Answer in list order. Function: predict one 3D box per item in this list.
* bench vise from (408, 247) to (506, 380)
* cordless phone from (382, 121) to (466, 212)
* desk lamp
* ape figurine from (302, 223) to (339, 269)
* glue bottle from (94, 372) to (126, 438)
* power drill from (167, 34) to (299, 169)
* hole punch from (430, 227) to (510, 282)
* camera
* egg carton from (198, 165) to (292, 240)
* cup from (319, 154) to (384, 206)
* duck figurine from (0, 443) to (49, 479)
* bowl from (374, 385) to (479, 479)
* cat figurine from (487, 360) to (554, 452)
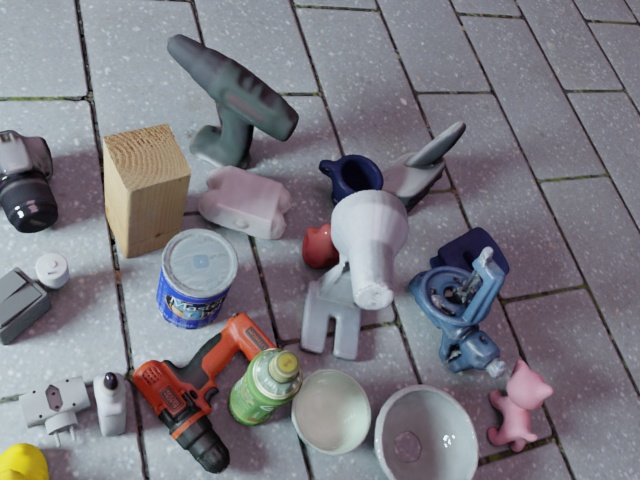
[{"bbox_3d":[0.253,0.109,0.921,0.207,0.219,0.122,46,58,7],"label":"bench vise"},{"bbox_3d":[0.184,-0.140,1.049,0.094,0.185,0.148,40,57,4],"label":"cordless phone"},{"bbox_3d":[0.057,0.056,0.881,0.118,0.213,0.203,14,59,-13],"label":"desk lamp"},{"bbox_3d":[0.009,0.003,0.963,0.078,0.092,0.076,46,58,8],"label":"ape figurine"},{"bbox_3d":[-0.261,0.194,0.715,0.037,0.173,0.078,-8,66,-23],"label":"glue bottle"},{"bbox_3d":[-0.155,-0.211,0.948,0.230,0.208,0.076,26,58,-5],"label":"power drill"},{"bbox_3d":[0.271,0.047,1.038,0.101,0.091,0.108,-23,73,-29],"label":"hole punch"},{"bbox_3d":[-0.452,-0.080,0.832,0.143,0.100,0.136,-22,72,-28],"label":"camera"},{"bbox_3d":[-0.124,-0.060,0.961,0.150,0.069,0.107,18,59,-11],"label":"egg carton"},{"bbox_3d":[0.044,-0.097,1.028,0.118,0.095,0.092,21,58,-9],"label":"cup"},{"bbox_3d":[-0.365,0.292,0.676,0.078,0.086,0.104,11,60,-14],"label":"duck figurine"},{"bbox_3d":[0.149,0.308,0.864,0.168,0.074,0.167,9,61,-16],"label":"bowl"},{"bbox_3d":[0.329,0.267,0.926,0.067,0.117,0.128,16,59,-12],"label":"cat figurine"}]
